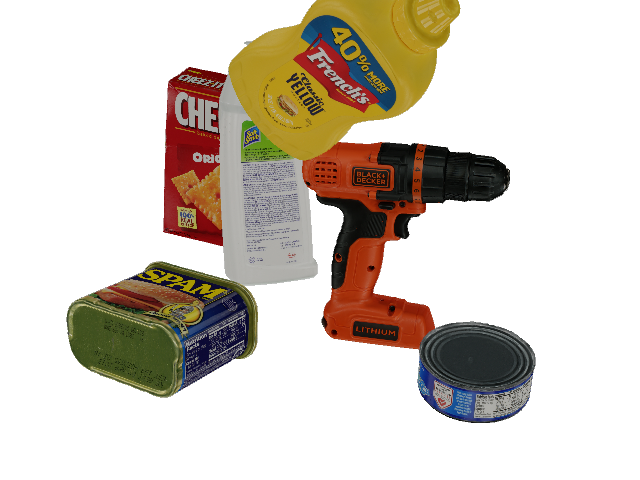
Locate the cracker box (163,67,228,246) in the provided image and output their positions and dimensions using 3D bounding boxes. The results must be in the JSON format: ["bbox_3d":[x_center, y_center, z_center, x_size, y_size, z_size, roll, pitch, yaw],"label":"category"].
[{"bbox_3d":[-0.114,-0.097,1.362,0.164,0.214,0.072,14,29,14],"label":"cracker box"}]

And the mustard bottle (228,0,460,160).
[{"bbox_3d":[0.023,-0.124,0.735,0.192,0.096,0.058,-21,21,49],"label":"mustard bottle"}]

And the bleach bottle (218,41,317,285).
[{"bbox_3d":[-0.056,-0.083,1.126,0.102,0.251,0.068,-6,16,-23],"label":"bleach bottle"}]

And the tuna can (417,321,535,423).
[{"bbox_3d":[0.115,0.098,0.796,0.086,0.034,0.086,1,29,-1],"label":"tuna can"}]

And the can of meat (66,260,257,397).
[{"bbox_3d":[-0.108,0.059,0.722,0.102,0.057,0.083,14,23,30],"label":"can of meat"}]

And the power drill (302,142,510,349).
[{"bbox_3d":[0.073,0.002,0.970,0.184,0.188,0.057,6,19,12],"label":"power drill"}]
